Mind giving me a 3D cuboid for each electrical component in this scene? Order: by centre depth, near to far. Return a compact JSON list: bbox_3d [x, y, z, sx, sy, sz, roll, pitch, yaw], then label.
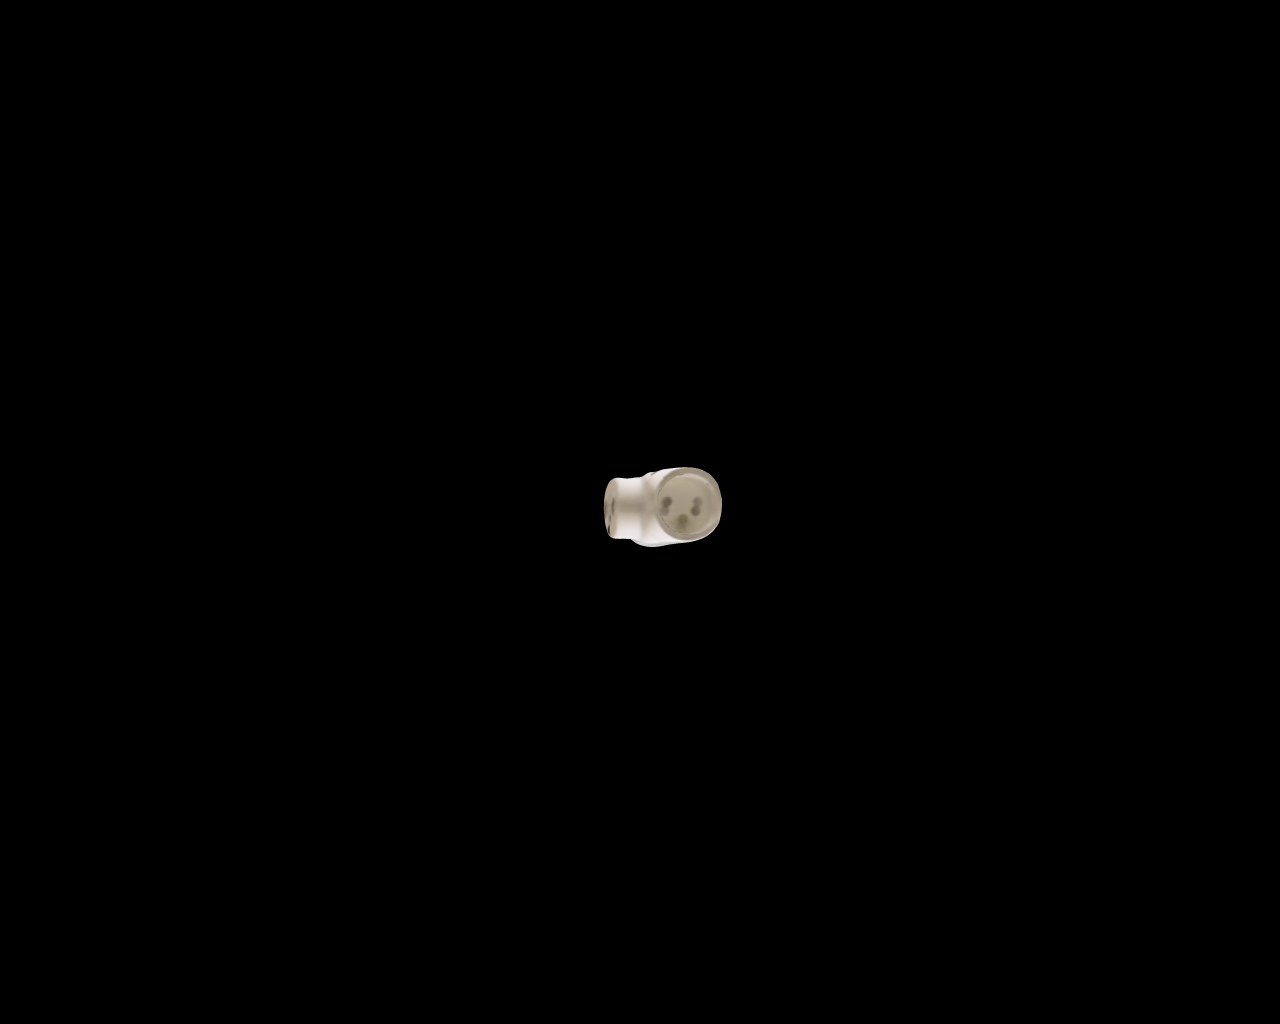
[{"bbox_3d":[0.001,-0.003,0.650,0.079,0.044,0.077,1,-5,-15],"label":"electrical component"}]
